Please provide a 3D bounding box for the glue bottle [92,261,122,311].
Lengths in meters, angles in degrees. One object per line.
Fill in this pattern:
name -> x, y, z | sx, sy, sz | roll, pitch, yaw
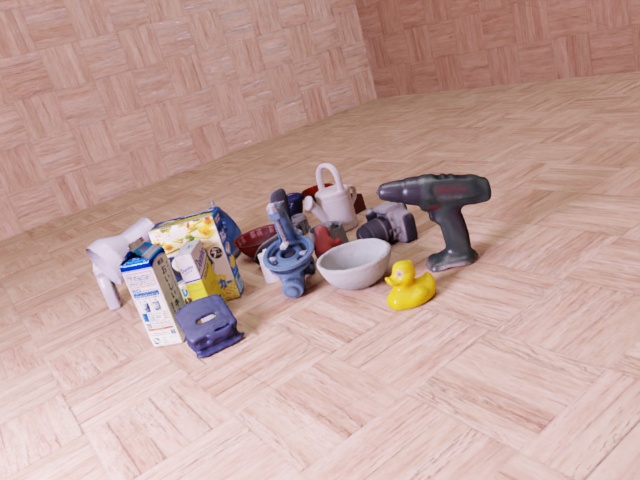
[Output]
glue bottle -> -0.571, 0.098, 1.513 | 0.037, 0.173, 0.078 | -22, 20, -16

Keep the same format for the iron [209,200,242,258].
iron -> -0.300, -0.026, 1.688 | 0.118, 0.142, 0.258 | -17, 19, -4

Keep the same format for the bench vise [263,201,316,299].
bench vise -> -0.083, 0.003, 1.321 | 0.121, 0.220, 0.207 | -18, 20, -6

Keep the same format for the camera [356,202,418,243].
camera -> 0.150, -0.038, 1.432 | 0.137, 0.101, 0.142 | -24, 21, -23

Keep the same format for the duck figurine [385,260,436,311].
duck figurine -> 0.172, 0.079, 1.115 | 0.105, 0.086, 0.077 | -21, 20, -15

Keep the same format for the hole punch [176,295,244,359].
hole punch -> -0.224, 0.172, 1.163 | 0.109, 0.091, 0.100 | -24, 21, -22

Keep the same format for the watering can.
watering can -> 0.033, -0.119, 1.604 | 0.100, 0.194, 0.173 | -3, 23, 32

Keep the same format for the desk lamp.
desk lamp -> -0.461, 0.064, 1.460 | 0.204, 0.214, 0.117 | -31, 24, -36

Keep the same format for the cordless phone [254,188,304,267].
cordless phone -> -0.120, -0.031, 1.496 | 0.093, 0.185, 0.148 | 2, 26, 41

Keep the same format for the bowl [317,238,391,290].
bowl -> 0.081, 0.063, 1.249 | 0.167, 0.075, 0.167 | -14, 19, 5

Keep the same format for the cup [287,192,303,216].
cup -> -0.084, -0.086, 1.756 | 0.092, 0.095, 0.117 | -19, 20, -9

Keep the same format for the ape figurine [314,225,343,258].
ape figurine -> 0.013, 0.005, 1.433 | 0.077, 0.092, 0.076 | -4, 23, 30

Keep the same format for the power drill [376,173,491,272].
power drill -> 0.250, -0.044, 1.206 | 0.229, 0.209, 0.075 | -14, 20, 6
